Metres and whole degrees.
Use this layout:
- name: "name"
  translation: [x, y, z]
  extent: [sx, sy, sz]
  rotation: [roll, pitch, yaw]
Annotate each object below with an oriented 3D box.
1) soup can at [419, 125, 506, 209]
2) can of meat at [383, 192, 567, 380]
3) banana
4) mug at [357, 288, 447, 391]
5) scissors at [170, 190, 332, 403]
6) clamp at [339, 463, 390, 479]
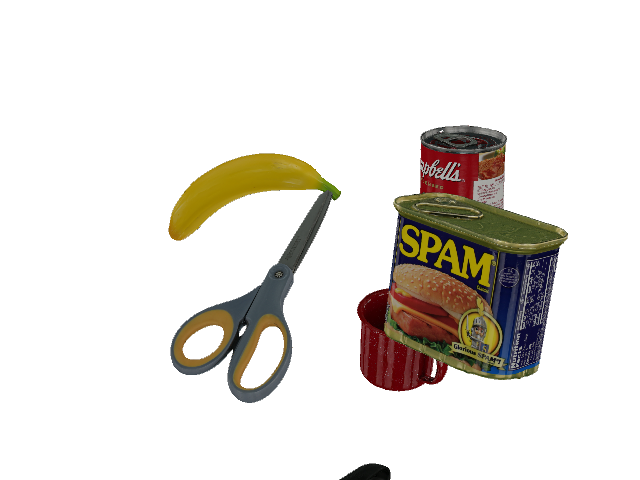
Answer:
- name: "soup can"
  translation: [0.114, -0.035, 0.859]
  extent: [0.068, 0.102, 0.068]
  rotation: [-1, 22, 0]
- name: "can of meat"
  translation: [0.086, 0.025, 0.623]
  extent: [0.057, 0.084, 0.102]
  rotation: [-10, 23, -42]
- name: "banana"
  translation: [-0.081, -0.047, 1.053]
  extent: [0.198, 0.069, 0.037]
  rotation: [-12, 20, 27]
- name: "mug"
  translation: [0.094, 0.116, 1.167]
  extent: [0.093, 0.081, 0.117]
  rotation: [-25, 40, -37]
- name: "scissors"
  translation: [-0.050, 0.034, 0.789]
  extent: [0.096, 0.201, 0.016]
  rotation: [0, -43, 10]
- name: "clamp"
  translation: [-0.040, 0.198, 0.644]
  extent: [0.210, 0.036, 0.164]
  rotation: [-4, 28, 2]
